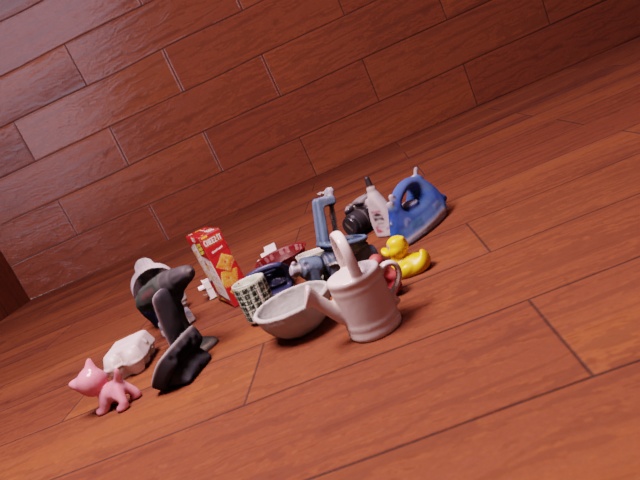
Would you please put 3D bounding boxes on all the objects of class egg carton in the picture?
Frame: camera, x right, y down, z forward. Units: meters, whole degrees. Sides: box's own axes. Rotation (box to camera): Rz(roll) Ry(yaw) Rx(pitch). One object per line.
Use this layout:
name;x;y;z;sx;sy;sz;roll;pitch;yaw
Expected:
egg carton;-0.465;0.283;1.410;0.107;0.069;0.150;-24;13;2

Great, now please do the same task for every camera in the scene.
camera;0.117;-0.074;1.705;0.137;0.101;0.142;-34;16;-34

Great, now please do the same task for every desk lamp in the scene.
desk lamp;-0.433;0.151;1.553;0.118;0.214;0.202;-29;14;-17

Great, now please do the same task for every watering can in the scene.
watering can;0.056;0.077;1.005;0.173;0.194;0.100;-31;15;-25

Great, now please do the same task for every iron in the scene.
iron;0.225;-0.085;1.463;0.118;0.141;0.259;-14;17;39

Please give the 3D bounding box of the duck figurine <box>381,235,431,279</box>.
duck figurine;0.177;0.030;1.216;0.104;0.086;0.078;-15;16;35

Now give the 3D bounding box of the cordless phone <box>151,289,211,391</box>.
cordless phone;-0.321;0.205;1.198;0.094;0.185;0.148;-20;14;17

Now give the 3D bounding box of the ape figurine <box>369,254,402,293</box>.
ape figurine;0.121;0.072;1.138;0.077;0.092;0.076;-15;16;35

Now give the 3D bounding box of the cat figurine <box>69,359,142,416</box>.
cat figurine;-0.459;0.304;1.207;0.127;0.118;0.067;-18;15;25

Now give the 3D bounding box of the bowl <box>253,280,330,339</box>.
bowl;-0.046;0.152;1.161;0.167;0.075;0.167;-23;13;6

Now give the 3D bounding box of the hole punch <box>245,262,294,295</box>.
hole punch;-0.131;0.098;1.491;0.108;0.091;0.101;-23;13;7

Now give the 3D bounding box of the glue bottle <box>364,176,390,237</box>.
glue bottle;0.156;-0.091;1.542;0.078;0.173;0.037;-10;19;46

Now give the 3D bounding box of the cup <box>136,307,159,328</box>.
cup;-0.477;0.210;1.664;0.091;0.095;0.117;-23;13;7

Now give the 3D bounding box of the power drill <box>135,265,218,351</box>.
power drill;-0.322;0.164;1.312;0.228;0.208;0.076;-14;17;39

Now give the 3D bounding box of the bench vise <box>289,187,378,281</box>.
bench vise;0.019;0.004;1.305;0.208;0.220;0.121;-34;16;-36
